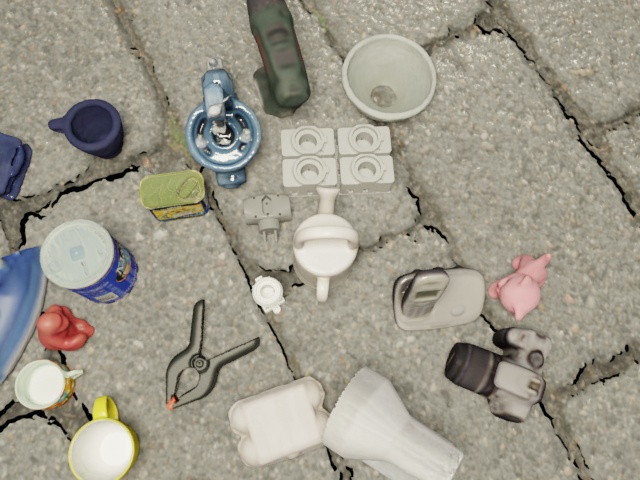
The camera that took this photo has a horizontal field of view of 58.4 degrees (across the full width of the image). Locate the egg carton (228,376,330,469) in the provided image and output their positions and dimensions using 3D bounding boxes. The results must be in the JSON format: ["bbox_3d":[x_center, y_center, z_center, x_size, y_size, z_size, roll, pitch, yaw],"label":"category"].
[{"bbox_3d":[-0.057,0.276,0.865,0.150,0.069,0.107,-19,76,-8],"label":"egg carton"}]

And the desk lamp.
[{"bbox_3d":[0.106,0.276,0.798,0.203,0.213,0.118,31,76,6],"label":"desk lamp"}]

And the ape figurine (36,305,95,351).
[{"bbox_3d":[-0.400,0.133,0.875,0.076,0.092,0.078,-20,76,-8],"label":"ape figurine"}]

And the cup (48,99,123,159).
[{"bbox_3d":[-0.381,-0.175,0.959,0.118,0.095,0.092,0,75,-2],"label":"cup"}]

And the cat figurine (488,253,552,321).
[{"bbox_3d":[0.326,0.071,0.915,0.067,0.118,0.128,41,77,9],"label":"cat figurine"}]

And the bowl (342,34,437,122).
[{"bbox_3d":[0.119,-0.276,1.022,0.167,0.075,0.167,1,75,-2],"label":"bowl"}]

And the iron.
[{"bbox_3d":[-0.505,0.106,0.852,0.118,0.141,0.258,22,75,4],"label":"iron"}]

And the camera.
[{"bbox_3d":[0.274,0.194,0.887,0.136,0.101,0.143,21,75,3],"label":"camera"}]

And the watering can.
[{"bbox_3d":[0.006,0.003,0.878,0.101,0.194,0.173,-18,76,-7],"label":"watering can"}]

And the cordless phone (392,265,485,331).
[{"bbox_3d":[0.190,0.079,0.871,0.147,0.185,0.094,-9,75,-5],"label":"cordless phone"}]

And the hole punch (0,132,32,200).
[{"bbox_3d":[-0.545,-0.131,0.941,0.101,0.091,0.109,10,74,0],"label":"hole punch"}]

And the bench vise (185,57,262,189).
[{"bbox_3d":[-0.172,-0.206,0.913,0.121,0.220,0.207,-26,77,-9],"label":"bench vise"}]

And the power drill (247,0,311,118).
[{"bbox_3d":[-0.075,-0.307,0.952,0.075,0.208,0.229,-18,76,-7],"label":"power drill"}]
